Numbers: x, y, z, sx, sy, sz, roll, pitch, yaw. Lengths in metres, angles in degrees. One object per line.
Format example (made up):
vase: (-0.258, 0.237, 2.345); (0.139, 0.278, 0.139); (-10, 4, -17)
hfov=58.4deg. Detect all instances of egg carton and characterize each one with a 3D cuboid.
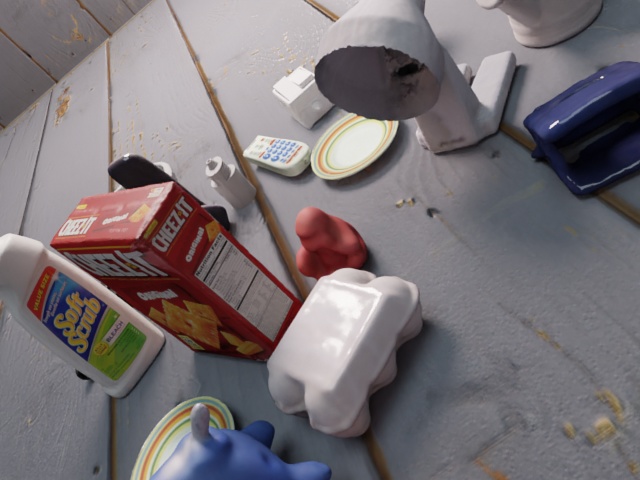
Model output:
egg carton: (0.022, 0.094, 0.506); (0.107, 0.070, 0.150); (9, 60, 47)

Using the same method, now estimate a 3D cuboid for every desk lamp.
desk lamp: (0.102, -0.189, 0.597); (0.117, 0.214, 0.203); (-4, 51, 40)

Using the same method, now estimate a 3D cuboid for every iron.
iron: (-0.110, 0.246, 0.414); (0.118, 0.142, 0.258); (15, 64, 49)

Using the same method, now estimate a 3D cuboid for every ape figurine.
ape figurine: (0.005, 0.002, 0.595); (0.077, 0.092, 0.076); (0, 53, 42)

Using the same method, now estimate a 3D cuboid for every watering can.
watering can: (0.229, -0.314, 0.622); (0.100, 0.195, 0.173); (-10, 47, 36)

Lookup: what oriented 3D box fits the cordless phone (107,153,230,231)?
cordless phone: (-0.226, -0.033, 0.764); (0.147, 0.186, 0.094); (-28, 39, 19)

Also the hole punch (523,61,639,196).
hole punch: (0.235, -0.110, 0.499); (0.108, 0.091, 0.101); (-30, 38, 16)

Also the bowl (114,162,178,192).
bowl: (-0.277, -0.039, 0.911); (0.167, 0.075, 0.167); (-24, 40, 23)

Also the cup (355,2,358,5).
cup: (0.082, -0.280, 0.807); (0.118, 0.095, 0.091); (-45, 36, -4)
